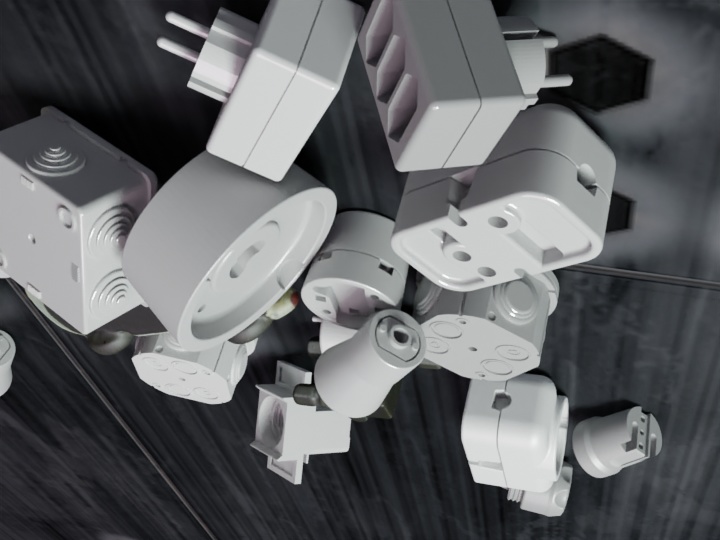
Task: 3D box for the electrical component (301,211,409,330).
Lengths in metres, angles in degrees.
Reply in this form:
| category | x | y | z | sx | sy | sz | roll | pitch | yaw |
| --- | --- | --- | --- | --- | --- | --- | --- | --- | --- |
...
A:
| category | x | y | z | sx | sy | sz | roll | pitch | yaw |
| --- | --- | --- | --- | --- | --- | --- | --- | --- | --- |
| electrical component | 0.000 | 0.000 | 0.596 | 0.055 | 0.047 | 0.055 | 12 | 151 | 7 |

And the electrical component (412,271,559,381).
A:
| category | x | y | z | sx | sy | sz | roll | pitch | yaw |
| --- | --- | --- | --- | --- | --- | --- | --- | --- | --- |
| electrical component | 0.067 | 0.022 | 0.598 | 0.080 | 0.051 | 0.080 | 12 | 150 | 7 |

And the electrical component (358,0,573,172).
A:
| category | x | y | z | sx | sy | sz | roll | pitch | yaw |
| --- | --- | --- | --- | --- | --- | --- | --- | --- | --- |
| electrical component | 0.047 | -0.081 | 0.425 | 0.077 | 0.065 | 0.047 | -7 | 157 | -20 |

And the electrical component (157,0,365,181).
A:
| category | x | y | z | sx | sy | sz | roll | pitch | yaw |
| --- | --- | --- | --- | --- | --- | --- | --- | --- | --- |
| electrical component | -0.051 | -0.089 | 0.468 | 0.076 | 0.047 | 0.083 | 23 | 150 | -12 |

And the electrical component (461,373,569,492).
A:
| category | x | y | z | sx | sy | sz | roll | pitch | yaw |
| --- | --- | --- | --- | --- | --- | --- | --- | --- | --- |
| electrical component | 0.107 | 0.109 | 0.725 | 0.059 | 0.053 | 0.095 | 6 | 149 | 18 |

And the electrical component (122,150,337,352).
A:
| category | x | y | z | sx | sy | sz | roll | pitch | yaw |
| --- | --- | --- | --- | --- | --- | --- | --- | --- | --- |
| electrical component | -0.071 | -0.019 | 0.544 | 0.060 | 0.108 | 0.108 | 43 | 155 | 15 |

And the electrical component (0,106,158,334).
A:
| category | x | y | z | sx | sy | sz | roll | pitch | yaw |
| --- | --- | --- | --- | --- | --- | --- | --- | --- | --- |
| electrical component | -0.155 | -0.025 | 0.571 | 0.100 | 0.048 | 0.099 | 32 | 134 | 26 |

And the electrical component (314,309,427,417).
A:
| category | x | y | z | sx | sy | sz | roll | pitch | yaw |
| --- | --- | --- | --- | --- | --- | --- | --- | --- | --- |
| electrical component | 0.008 | 0.049 | 0.584 | 0.044 | 0.044 | 0.065 | 25 | 144 | -14 |

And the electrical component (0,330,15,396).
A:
| category | x | y | z | sx | sy | sz | roll | pitch | yaw |
| --- | --- | --- | --- | --- | --- | --- | --- | --- | --- |
| electrical component | -0.307 | 0.076 | 0.889 | 0.044 | 0.044 | 0.065 | 23 | 145 | -13 |

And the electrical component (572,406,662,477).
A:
| category | x | y | z | sx | sy | sz | roll | pitch | yaw |
| --- | --- | --- | --- | --- | --- | --- | --- | --- | --- |
| electrical component | 0.172 | 0.113 | 0.716 | 0.040 | 0.040 | 0.046 | 31 | 142 | -24 |

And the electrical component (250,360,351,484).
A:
| category | x | y | z | sx | sy | sz | roll | pitch | yaw |
| --- | --- | --- | --- | --- | --- | --- | --- | --- | --- |
| electrical component | -0.040 | 0.109 | 0.779 | 0.064 | 0.081 | 0.042 | 3 | -173 | -33 |

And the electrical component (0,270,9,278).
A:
| category | x | y | z | sx | sy | sz | roll | pitch | yaw |
| --- | --- | --- | --- | --- | --- | --- | --- | --- | --- |
| electrical component | -0.227 | -0.035 | 0.654 | 0.079 | 0.043 | 0.077 | 28 | 149 | -20 |

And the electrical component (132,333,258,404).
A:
| category | x | y | z | sx | sy | sz | roll | pitch | yaw |
| --- | --- | --- | --- | --- | --- | --- | --- | --- | --- |
| electrical component | -0.115 | 0.053 | 0.742 | 0.080 | 0.051 | 0.080 | 12 | 150 | 7 |

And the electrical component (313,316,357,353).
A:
| category | x | y | z | sx | sy | sz | roll | pitch | yaw |
| --- | --- | --- | --- | --- | --- | --- | --- | --- | --- |
| electrical component | 0.011 | 0.040 | 0.667 | 0.078 | 0.040 | 0.040 | 5 | 149 | 18 |

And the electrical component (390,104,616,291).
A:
| category | x | y | z | sx | sy | sz | roll | pitch | yaw |
| --- | --- | --- | --- | --- | --- | --- | --- | --- | --- |
| electrical component | 0.066 | -0.035 | 0.492 | 0.054 | 0.059 | 0.095 | 36 | 145 | -31 |

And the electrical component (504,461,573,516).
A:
| category | x | y | z | sx | sy | sz | roll | pitch | yaw |
| --- | --- | --- | --- | --- | --- | --- | --- | --- | --- |
| electrical component | 0.127 | 0.159 | 0.812 | 0.062 | 0.043 | 0.043 | 13 | 151 | 10 |
